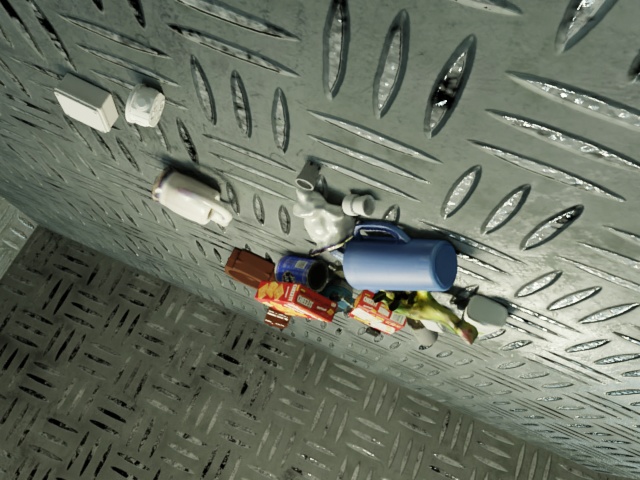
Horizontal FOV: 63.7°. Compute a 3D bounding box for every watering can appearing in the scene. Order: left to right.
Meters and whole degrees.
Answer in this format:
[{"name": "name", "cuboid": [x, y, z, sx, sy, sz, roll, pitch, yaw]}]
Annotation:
[{"name": "watering can", "cuboid": [-0.347, -0.103, 1.436, 0.224, 0.105, 0.345, 27, 170, -4]}]

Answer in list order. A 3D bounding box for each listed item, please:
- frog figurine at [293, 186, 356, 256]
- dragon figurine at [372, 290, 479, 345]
[{"name": "frog figurine", "cuboid": [0.004, -0.058, 1.160, 0.159, 0.123, 0.137, 65, 162, -4]}, {"name": "dragon figurine", "cuboid": [0.279, 0.191, 1.396, 0.241, 0.123, 0.412, 38, 175, -19]}]
